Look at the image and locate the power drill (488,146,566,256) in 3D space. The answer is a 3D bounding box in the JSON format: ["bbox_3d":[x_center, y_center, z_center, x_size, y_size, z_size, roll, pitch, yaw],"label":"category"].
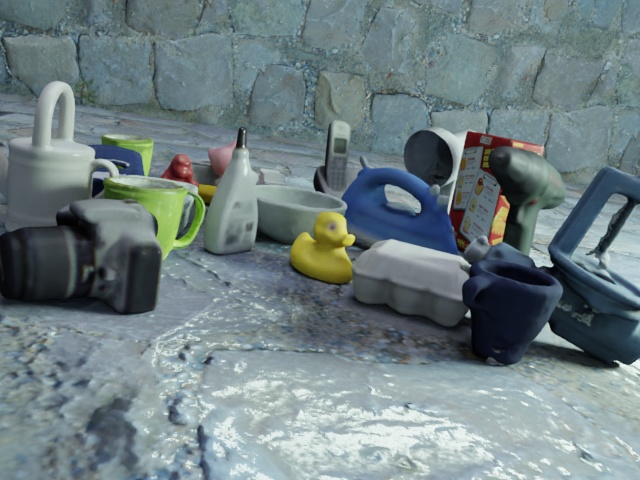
[{"bbox_3d":[0.282,-0.027,0.822,0.075,0.208,0.230,20,18,36],"label":"power drill"}]

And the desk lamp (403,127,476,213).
[{"bbox_3d":[0.263,-0.130,1.205,0.117,0.213,0.204,21,18,39],"label":"desk lamp"}]

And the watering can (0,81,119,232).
[{"bbox_3d":[-0.346,-0.103,0.722,0.173,0.194,0.100,3,16,-25],"label":"watering can"}]

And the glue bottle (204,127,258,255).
[{"bbox_3d":[-0.115,-0.068,0.786,0.037,0.173,0.078,20,17,35],"label":"glue bottle"}]

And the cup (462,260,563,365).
[{"bbox_3d":[0.179,0.077,0.578,0.118,0.095,0.091,-1,18,-36],"label":"cup"}]

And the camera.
[{"bbox_3d":[-0.238,0.006,0.559,0.137,0.101,0.142,-3,19,-41],"label":"camera"}]

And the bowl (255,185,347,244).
[{"bbox_3d":[-0.044,-0.036,0.910,0.167,0.075,0.167,9,14,-2],"label":"bowl"}]

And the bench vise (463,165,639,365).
[{"bbox_3d":[0.273,0.016,0.626,0.207,0.220,0.121,10,14,1],"label":"bench vise"}]

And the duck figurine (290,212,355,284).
[{"bbox_3d":[0.007,0.003,0.771,0.078,0.086,0.104,-3,19,-42],"label":"duck figurine"}]

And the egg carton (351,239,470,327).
[{"bbox_3d":[0.116,0.049,0.698,0.150,0.069,0.107,14,15,16],"label":"egg carton"}]

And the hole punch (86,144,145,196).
[{"bbox_3d":[-0.342,-0.105,0.946,0.109,0.091,0.100,2,16,-27],"label":"hole punch"}]

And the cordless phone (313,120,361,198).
[{"bbox_3d":[0.064,-0.162,1.252,0.148,0.185,0.093,-1,18,-36],"label":"cordless phone"}]

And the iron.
[{"bbox_3d":[0.138,-0.048,0.946,0.119,0.141,0.257,-5,20,-45],"label":"iron"}]

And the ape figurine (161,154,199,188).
[{"bbox_3d":[-0.249,-0.106,1.010,0.078,0.092,0.076,1,17,-32],"label":"ape figurine"}]

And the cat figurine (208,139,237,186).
[{"bbox_3d":[-0.178,-0.140,1.140,0.067,0.118,0.127,-1,18,-36],"label":"cat figurine"}]
